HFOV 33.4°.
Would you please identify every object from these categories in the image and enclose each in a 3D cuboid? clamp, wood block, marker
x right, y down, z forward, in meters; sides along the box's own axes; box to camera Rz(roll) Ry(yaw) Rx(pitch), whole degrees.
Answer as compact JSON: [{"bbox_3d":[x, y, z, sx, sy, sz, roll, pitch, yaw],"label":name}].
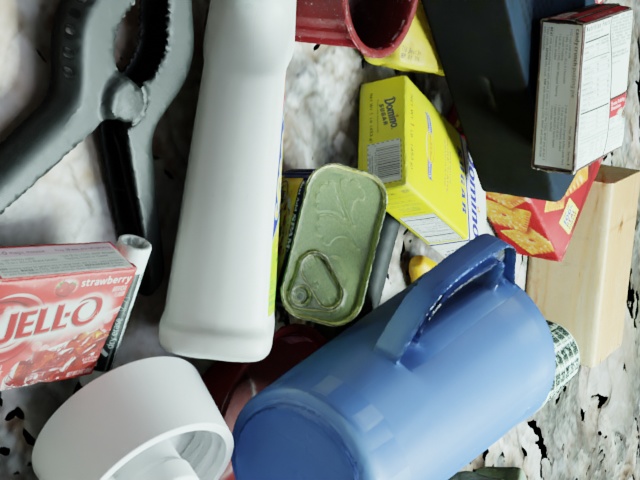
[{"bbox_3d":[0.033,0.058,0.851,0.171,0.039,0.120,-46,125,-44],"label":"clamp"},{"bbox_3d":[-0.111,-0.070,0.584,0.164,0.036,0.210,32,78,-58],"label":"clamp"},{"bbox_3d":[0.288,0.023,1.183,0.090,0.090,0.206,-20,117,-52],"label":"wood block"},{"bbox_3d":[-0.120,0.054,0.600,0.020,0.020,0.121,-12,128,-55],"label":"marker"}]

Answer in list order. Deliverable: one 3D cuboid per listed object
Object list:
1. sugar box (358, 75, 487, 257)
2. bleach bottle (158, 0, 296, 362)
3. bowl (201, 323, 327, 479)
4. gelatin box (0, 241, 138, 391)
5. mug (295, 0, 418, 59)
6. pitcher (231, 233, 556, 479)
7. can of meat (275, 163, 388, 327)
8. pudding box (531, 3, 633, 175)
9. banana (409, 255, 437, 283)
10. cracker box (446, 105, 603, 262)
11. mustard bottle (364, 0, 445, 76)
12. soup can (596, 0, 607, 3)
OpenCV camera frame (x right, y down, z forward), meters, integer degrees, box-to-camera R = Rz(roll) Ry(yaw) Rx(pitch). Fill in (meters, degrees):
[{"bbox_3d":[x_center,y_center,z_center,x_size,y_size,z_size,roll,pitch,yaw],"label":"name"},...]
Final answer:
[{"bbox_3d":[0.088,-0.054,0.869,0.176,0.048,0.093,30,57,-55],"label":"sugar box"},{"bbox_3d":[-0.049,-0.061,0.638,0.102,0.068,0.251,-105,-158,-83],"label":"bleach bottle"},{"bbox_3d":[-0.048,0.132,0.729,0.161,0.055,0.162,-24,118,-55],"label":"bowl"},{"bbox_3d":[-0.145,0.039,0.546,0.089,0.030,0.073,-4,128,-51],"label":"gelatin box"},{"bbox_3d":[0.014,-0.174,0.700,0.117,0.082,0.093,-44,135,-41],"label":"mug"},{"bbox_3d":[0.054,0.099,0.712,0.242,0.145,0.149,-24,93,-53],"label":"pitcher"},{"bbox_3d":[-0.005,0.001,0.717,0.057,0.084,0.102,14,89,-21],"label":"can of meat"},{"bbox_3d":[0.194,-0.113,0.788,0.089,0.039,0.113,-24,119,-48],"label":"pudding box"},{"bbox_3d":[0.132,0.046,1.004,0.197,0.037,0.069,-2,86,-58],"label":"banana"},{"bbox_3d":[0.207,-0.103,1.031,0.164,0.072,0.213,-64,144,-21],"label":"cracker box"},{"bbox_3d":[0.083,-0.225,0.810,0.096,0.058,0.192,-2,102,-53],"label":"mustard bottle"},{"bbox_3d":[0.237,-0.272,1.023,0.068,0.069,0.102,-57,142,-29],"label":"soup can"}]
